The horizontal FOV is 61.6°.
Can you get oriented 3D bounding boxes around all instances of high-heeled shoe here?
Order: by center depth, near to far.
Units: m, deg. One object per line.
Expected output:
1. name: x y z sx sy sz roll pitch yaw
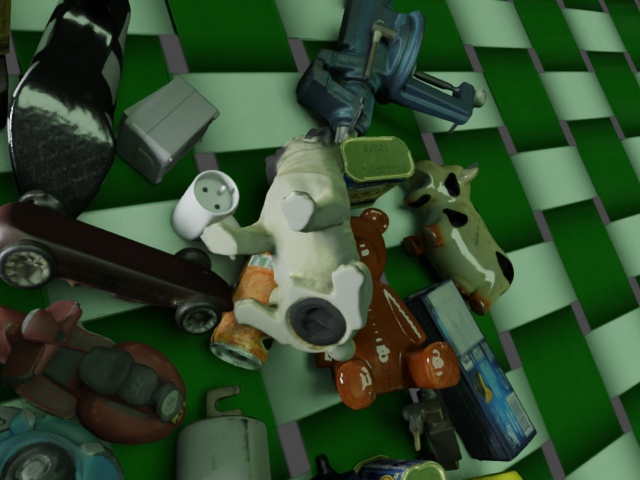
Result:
1. high-heeled shoe: -0.232 -0.128 0.503 0.086 0.145 0.248 16 93 -28

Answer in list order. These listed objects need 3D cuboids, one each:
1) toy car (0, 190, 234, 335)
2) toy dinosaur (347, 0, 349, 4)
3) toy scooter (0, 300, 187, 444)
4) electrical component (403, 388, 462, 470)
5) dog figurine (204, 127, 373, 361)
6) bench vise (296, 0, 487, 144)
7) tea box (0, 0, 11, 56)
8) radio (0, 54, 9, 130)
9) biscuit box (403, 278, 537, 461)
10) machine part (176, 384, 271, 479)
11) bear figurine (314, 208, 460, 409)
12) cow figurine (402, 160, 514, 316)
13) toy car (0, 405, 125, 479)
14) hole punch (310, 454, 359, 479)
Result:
1. toy car: -0.166 0.025 0.447 0.202 0.053 0.089 25 19 -33
2. toy dinosaur: 0.046 -0.430 0.743 0.471 0.105 0.198 10 63 -32
3. toy scooter: -0.171 0.092 0.393 0.184 0.135 0.075 33 57 -17
4. electrical component: 0.115 0.196 0.557 0.078 0.045 0.102 -103 173 -55
5. dog figurine: 0.002 -0.004 0.500 0.190 0.121 0.172 -58 136 -60
6. bench vise: 0.101 -0.194 0.671 0.240 0.129 0.223 16 62 -16
7. tea box: -0.289 -0.224 0.380 0.068 0.098 0.169 -27 86 -35
8. radio: -0.345 -0.204 0.441 0.131 0.073 0.229 -9 75 -33
9. biscuit box: 0.162 0.148 0.610 0.059 0.063 0.202 -26 86 -35
10. machine part: -0.071 0.226 0.405 0.079 0.079 0.243 10 48 -27
11. bear figurine: 0.048 0.056 0.541 0.120 0.132 0.195 -7 81 -12
12. cow figurine: 0.170 -0.015 0.665 0.127 0.085 0.195 -31 86 -29
13. toy car: -0.223 0.170 0.359 0.162 0.109 0.103 -25 50 -26
14. hole punch: 0.008 0.267 0.461 0.116 0.092 0.142 -7 72 -36
